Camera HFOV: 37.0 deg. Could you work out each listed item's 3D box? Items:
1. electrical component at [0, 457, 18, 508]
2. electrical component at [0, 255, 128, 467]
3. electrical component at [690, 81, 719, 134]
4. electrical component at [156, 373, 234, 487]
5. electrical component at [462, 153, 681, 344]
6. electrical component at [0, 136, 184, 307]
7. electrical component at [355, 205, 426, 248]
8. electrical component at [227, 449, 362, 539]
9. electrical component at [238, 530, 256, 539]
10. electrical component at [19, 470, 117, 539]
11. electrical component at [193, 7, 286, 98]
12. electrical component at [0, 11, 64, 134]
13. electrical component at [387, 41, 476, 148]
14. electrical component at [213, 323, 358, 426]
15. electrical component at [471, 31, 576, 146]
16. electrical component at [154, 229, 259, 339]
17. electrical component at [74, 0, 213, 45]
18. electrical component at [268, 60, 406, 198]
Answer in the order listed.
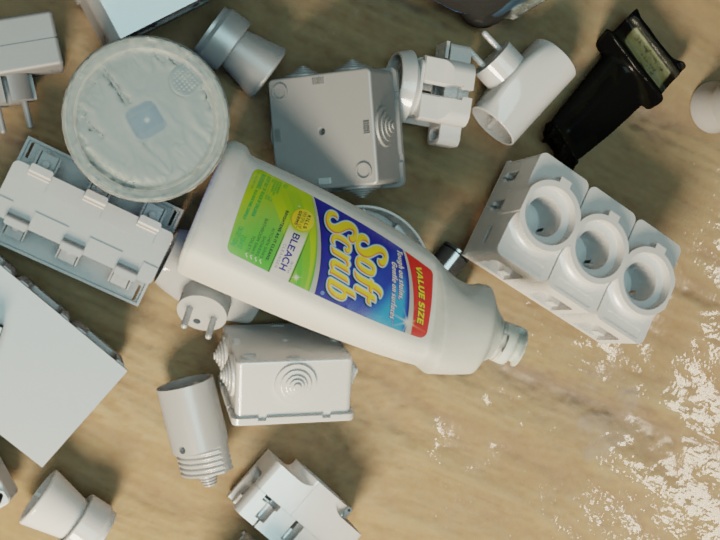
[{"bbox_3d":[-0.292,0.133,0.756,0.062,0.061,0.096,-29,92,-12],"label":"electrical component"},{"bbox_3d":[-0.252,0.053,0.758,0.150,0.062,0.089,42,83,-13],"label":"electrical component"},{"bbox_3d":[0.309,-0.138,0.895,0.045,0.055,0.045,-1,93,-14],"label":"electrical component"},{"bbox_3d":[-0.122,0.123,0.805,0.043,0.043,0.081,-14,97,-13],"label":"electrical component"},{"bbox_3d":[0.171,-0.015,0.849,0.150,0.062,0.089,31,75,-19],"label":"electrical component"},{"bbox_3d":[-0.197,-0.034,0.767,0.121,0.063,0.078,26,87,-14],"label":"electrical component"},{"bbox_3d":[0.000,0.000,0.818,0.099,0.064,0.099,-1,93,-14],"label":"electrical component"},{"bbox_3d":[-0.048,0.184,0.824,0.089,0.050,0.055,44,82,-13],"label":"electrical component"},{"bbox_3d":[-0.080,0.247,0.795,0.062,0.096,0.061,-44,103,-9],"label":"electrical component"},{"bbox_3d":[-0.212,0.179,0.784,0.055,0.045,0.045,38,84,-14],"label":"electrical component"},{"bbox_3d":[-0.089,-0.162,0.797,0.055,0.045,0.045,36,84,-13],"label":"electrical component"},{"bbox_3d":[-0.250,-0.135,0.756,0.083,0.047,0.075,-13,96,-13],"label":"electrical component"},{"bbox_3d":[0.051,-0.137,0.828,0.057,0.058,0.078,8,91,-18],"label":"electrical component"},{"bbox_3d":[-0.056,0.073,0.792,0.100,0.099,0.048,-1,106,-14],"label":"electrical component"},{"bbox_3d":[0.118,-0.153,0.851,0.079,0.043,0.077,44,82,-12],"label":"electrical component"},{"bbox_3d":[-0.111,0.017,0.788,0.077,0.044,0.079,25,43,-14],"label":"electrical component"},{"bbox_3d":[-0.144,-0.207,0.763,0.113,0.078,0.057,-30,103,-11],"label":"electrical component"},{"bbox_3d":[-0.018,-0.102,0.794,0.100,0.048,0.099,-2,95,25],"label":"electrical component"}]
